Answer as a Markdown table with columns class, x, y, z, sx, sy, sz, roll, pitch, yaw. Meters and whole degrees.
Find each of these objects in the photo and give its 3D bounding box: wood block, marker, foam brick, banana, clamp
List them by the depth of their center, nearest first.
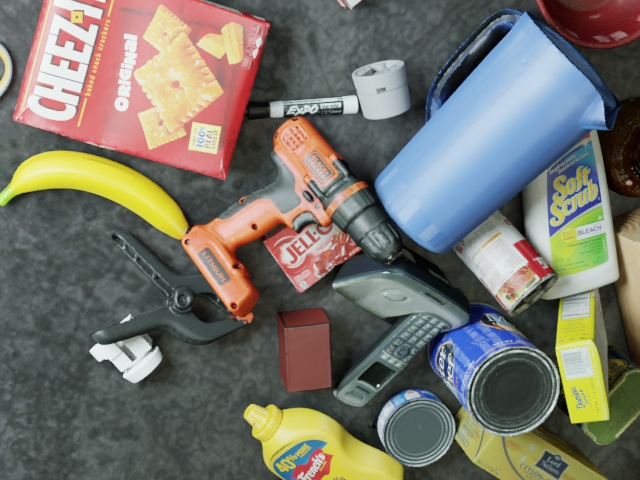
| class | x | y | z | sx | sy | sz | roll | pitch | yaw |
| --- | --- | --- | --- | --- | --- | --- | --- | --- | --- |
| banana | -0.223 | -0.051 | 1.085 | 0.197 | 0.037 | 0.070 | 12 | 121 | -13 |
| marker | -0.021 | -0.137 | 1.108 | 0.121 | 0.020 | 0.020 | -5 | 107 | -10 |
| clamp | -0.156 | 0.073 | 1.112 | 0.171 | 0.039 | 0.120 | 24 | 75 | -17 |
| foam brick | -0.016 | 0.120 | 1.165 | 0.051 | 0.053 | 0.078 | -5 | 107 | -10 |
| wood block | 0.399 | 0.069 | 1.216 | 0.090 | 0.090 | 0.206 | -20 | 108 | -7 |

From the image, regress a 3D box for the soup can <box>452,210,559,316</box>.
| class | x | y | z | sx | sy | sz | roll | pitch | yaw |
| --- | --- | --- | --- | --- | --- | --- | --- | --- | --- |
| soup can | 0.197 | 0.023 | 1.149 | 0.068 | 0.068 | 0.102 | -40 | 70 | 1 |

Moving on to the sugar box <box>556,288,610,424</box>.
| class | x | y | z | sx | sy | sz | roll | pitch | yaw |
| --- | --- | --- | --- | --- | --- | --- | --- | --- | --- |
| sugar box | 0.287 | 0.115 | 1.162 | 0.048 | 0.176 | 0.093 | -10 | 108 | 15 |

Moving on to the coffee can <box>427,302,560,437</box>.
| class | x | y | z | sx | sy | sz | roll | pitch | yaw |
| --- | --- | --- | --- | --- | --- | --- | --- | --- | --- |
| coffee can | 0.186 | 0.138 | 1.165 | 0.102 | 0.140 | 0.103 | -3 | 106 | -11 |

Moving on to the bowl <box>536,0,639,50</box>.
| class | x | y | z | sx | sy | sz | roll | pitch | yaw |
| --- | --- | --- | --- | --- | --- | --- | --- | --- | --- |
| bowl | 0.288 | -0.282 | 1.111 | 0.162 | 0.055 | 0.162 | -3 | 106 | -11 |

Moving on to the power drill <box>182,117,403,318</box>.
| class | x | y | z | sx | sy | sz | roll | pitch | yaw |
| --- | --- | --- | --- | --- | --- | --- | --- | --- | --- |
| power drill | -0.032 | -0.007 | 1.087 | 0.187 | 0.057 | 0.184 | -39 | 73 | 2 |

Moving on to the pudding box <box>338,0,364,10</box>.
| class | x | y | z | sx | sy | sz | roll | pitch | yaw |
| --- | --- | --- | --- | --- | --- | --- | --- | --- | --- |
| pudding box | 0.030 | -0.301 | 1.062 | 0.090 | 0.039 | 0.113 | -39 | 111 | 0 |

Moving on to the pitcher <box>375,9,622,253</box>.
| class | x | y | z | sx | sy | sz | roll | pitch | yaw |
| --- | --- | --- | --- | --- | --- | --- | --- | --- | --- |
| pitcher | 0.168 | -0.109 | 1.085 | 0.145 | 0.149 | 0.243 | 42 | 111 | -10 |

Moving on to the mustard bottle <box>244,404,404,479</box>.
| class | x | y | z | sx | sy | sz | roll | pitch | yaw |
| --- | --- | --- | --- | --- | --- | --- | --- | --- | --- |
| mustard bottle | -0.005 | 0.240 | 1.194 | 0.191 | 0.058 | 0.096 | 37 | 123 | -17 |

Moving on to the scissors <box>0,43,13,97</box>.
| class | x | y | z | sx | sy | sz | roll | pitch | yaw |
| --- | --- | --- | --- | --- | --- | --- | --- | --- | --- |
| scissors | -0.336 | -0.109 | 1.053 | 0.096 | 0.016 | 0.202 | -13 | 108 | -7 |

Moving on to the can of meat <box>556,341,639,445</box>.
| class | x | y | z | sx | sy | sz | roll | pitch | yaw |
| --- | --- | --- | --- | --- | --- | --- | --- | --- | --- |
| can of meat | 0.329 | 0.178 | 1.236 | 0.057 | 0.084 | 0.102 | 40 | 95 | -19 |

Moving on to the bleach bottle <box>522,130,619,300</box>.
| class | x | y | z | sx | sy | sz | roll | pitch | yaw |
| --- | --- | --- | --- | --- | --- | --- | --- | --- | --- |
| bleach bottle | 0.259 | -0.068 | 1.164 | 0.102 | 0.068 | 0.251 | -15 | 105 | -5 |

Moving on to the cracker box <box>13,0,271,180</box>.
| class | x | y | z | sx | sy | sz | roll | pitch | yaw |
| --- | --- | --- | --- | --- | --- | --- | --- | --- | --- |
| cracker box | -0.172 | -0.167 | 1.041 | 0.213 | 0.072 | 0.164 | 15 | 102 | -15 |

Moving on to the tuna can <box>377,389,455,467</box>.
| class | x | y | z | sx | sy | sz | roll | pitch | yaw |
| --- | --- | --- | --- | --- | --- | --- | --- | --- | --- |
| tuna can | 0.110 | 0.215 | 1.228 | 0.086 | 0.034 | 0.086 | -3 | 106 | -11 |

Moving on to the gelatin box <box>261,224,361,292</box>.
| class | x | y | z | sx | sy | sz | roll | pitch | yaw |
| --- | --- | --- | --- | --- | --- | --- | --- | --- | --- |
| gelatin box | -0.008 | 0.002 | 1.144 | 0.089 | 0.030 | 0.073 | -35 | 109 | -1 |
